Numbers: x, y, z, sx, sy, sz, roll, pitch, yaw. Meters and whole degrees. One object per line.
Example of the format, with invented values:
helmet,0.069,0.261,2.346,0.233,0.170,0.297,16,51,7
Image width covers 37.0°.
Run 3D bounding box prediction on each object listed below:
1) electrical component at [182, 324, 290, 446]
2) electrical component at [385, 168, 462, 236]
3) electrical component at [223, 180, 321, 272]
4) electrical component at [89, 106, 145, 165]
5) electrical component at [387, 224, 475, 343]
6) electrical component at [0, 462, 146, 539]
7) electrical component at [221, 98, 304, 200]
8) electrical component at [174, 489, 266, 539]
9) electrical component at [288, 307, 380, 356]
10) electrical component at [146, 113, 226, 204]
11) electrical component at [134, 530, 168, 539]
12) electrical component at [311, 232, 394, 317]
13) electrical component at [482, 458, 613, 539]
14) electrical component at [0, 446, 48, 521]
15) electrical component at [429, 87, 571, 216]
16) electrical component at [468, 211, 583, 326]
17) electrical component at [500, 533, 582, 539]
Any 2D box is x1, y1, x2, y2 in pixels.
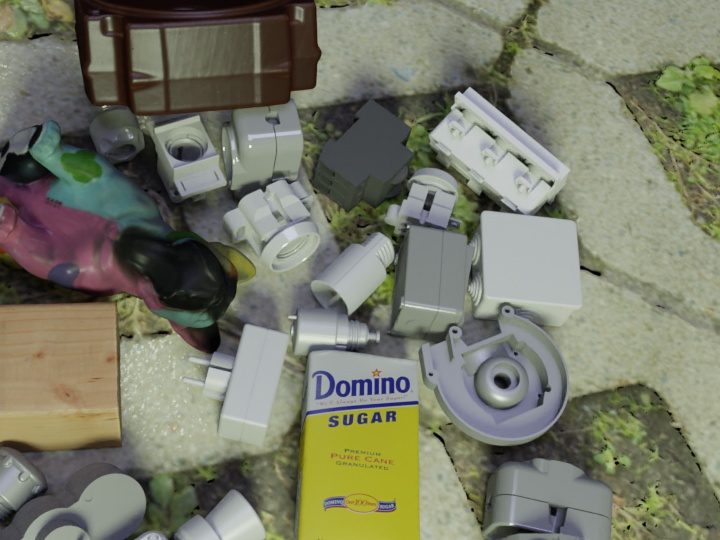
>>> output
electrical component,-0.104,0.088,0.864,0.076,0.047,0.083,14,60,-3
electrical component,0.062,-0.058,0.975,0.066,0.048,0.055,18,62,3
electrical component,-0.070,-0.036,0.932,0.078,0.058,0.057,-27,67,-23
electrical component,-0.221,-0.129,0.961,0.043,0.043,0.062,-19,66,-20
electrical component,0.063,0.007,0.931,0.061,0.061,0.096,9,61,-6
electrical component,-0.214,0.194,0.762,0.138,0.074,0.052,-33,110,-24
electrical component,-0.088,-0.104,0.943,0.059,0.095,0.053,-7,63,-15
electrical component,-0.105,0.198,0.806,0.055,0.045,0.045,-33,73,-24
electrical component,-0.023,0.053,0.902,0.078,0.040,0.040,5,61,-8
electrical component,-0.154,-0.095,0.943,0.042,0.063,0.081,-19,68,-21
electrical component,-0.169,0.248,0.759,0.113,0.057,0.078,-32,72,-24
electrical component,0.000,0.000,0.933,0.043,0.043,0.081,39,62,11
electrical component,0.150,0.188,0.855,0.095,0.053,0.059,13,60,-4
electrical component,-0.266,0.165,0.793,0.048,0.048,0.062,38,68,10
electrical component,0.127,-0.103,1.001,0.121,0.078,0.063,42,84,12
electrical component,0.146,0.001,0.958,0.100,0.048,0.099,6,61,-8
electrical component,0.138,0.235,0.814,0.080,0.080,0.051,9,56,-6
